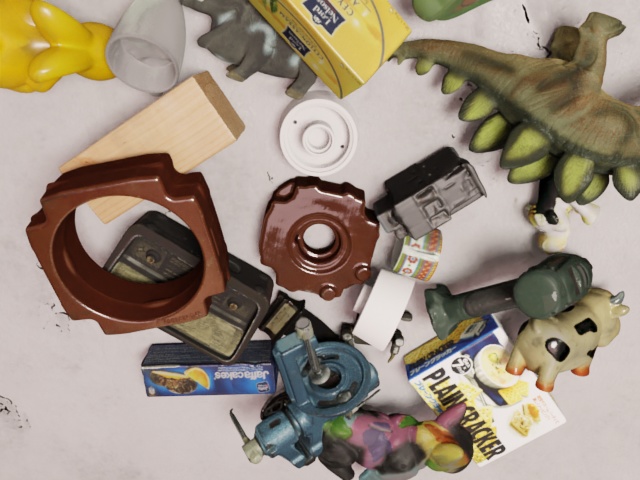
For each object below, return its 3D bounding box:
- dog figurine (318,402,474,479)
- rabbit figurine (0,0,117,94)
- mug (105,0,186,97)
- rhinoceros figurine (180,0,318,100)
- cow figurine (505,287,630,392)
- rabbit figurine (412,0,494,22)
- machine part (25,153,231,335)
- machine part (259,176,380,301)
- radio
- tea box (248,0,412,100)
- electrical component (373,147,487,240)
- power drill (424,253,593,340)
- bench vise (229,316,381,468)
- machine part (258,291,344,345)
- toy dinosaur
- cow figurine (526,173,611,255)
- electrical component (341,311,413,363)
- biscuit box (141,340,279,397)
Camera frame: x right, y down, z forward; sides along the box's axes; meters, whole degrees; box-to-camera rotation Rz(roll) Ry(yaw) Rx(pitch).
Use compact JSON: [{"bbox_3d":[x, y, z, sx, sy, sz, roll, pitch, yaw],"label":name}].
[{"bbox_3d":[0.117,0.294,0.802,0.191,0.108,0.219,37,134,-17],"label":"dog figurine"},{"bbox_3d":[-0.309,-0.231,0.625,0.173,0.162,0.121,3,100,-20],"label":"rabbit figurine"},{"bbox_3d":[-0.193,-0.232,0.638,0.081,0.107,0.109,5,151,5],"label":"mug"},{"bbox_3d":[-0.077,-0.244,0.645,0.190,0.073,0.112,23,112,-9],"label":"rhinoceros figurine"},{"bbox_3d":[0.357,0.128,0.762,0.195,0.086,0.127,-6,113,-33],"label":"cow figurine"},{"bbox_3d":[0.124,-0.336,0.599,0.159,0.121,0.170,-28,88,8],"label":"rabbit figurine"},{"bbox_3d":[-0.221,0.006,0.649,0.202,0.087,0.200,-12,120,0],"label":"machine part"},{"bbox_3d":[-0.002,-0.002,0.752,0.179,0.056,0.179,0,111,1],"label":"machine part"},{"bbox_3d":[-0.187,0.067,0.770,0.229,0.073,0.131,31,109,-12],"label":"radio"},{"bbox_3d":[0.007,-0.256,0.598,0.169,0.068,0.098,43,73,-17],"label":"tea box"},{"bbox_3d":[0.135,-0.058,0.696,0.134,0.115,0.058,-31,106,10],"label":"electrical component"},{"bbox_3d":[0.260,0.074,0.733,0.207,0.232,0.086,-13,88,29],"label":"power drill"},{"bbox_3d":[-0.023,0.200,0.731,0.224,0.129,0.240,-21,132,-10],"label":"bench vise"},{"bbox_3d":[-0.024,0.141,0.820,0.139,0.039,0.084,33,100,-10],"label":"machine part"},{"bbox_3d":[0.281,-0.158,0.633,0.472,0.105,0.198,31,97,12],"label":"toy dinosaur"},{"bbox_3d":[0.326,-0.065,0.717,0.098,0.068,0.167,27,106,-4],"label":"cow figurine"},{"bbox_3d":[0.083,0.138,0.813,0.102,0.045,0.078,13,113,-5],"label":"electrical component"},{"bbox_3d":[-0.166,0.198,0.829,0.203,0.063,0.059,-2,114,1],"label":"biscuit box"}]
